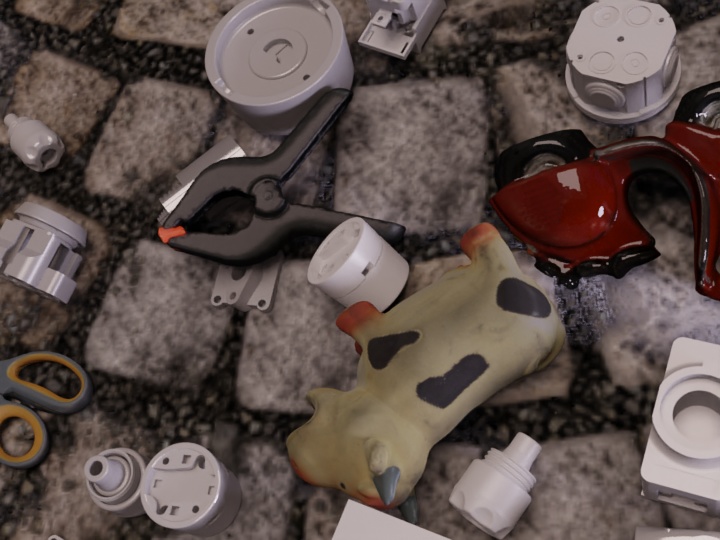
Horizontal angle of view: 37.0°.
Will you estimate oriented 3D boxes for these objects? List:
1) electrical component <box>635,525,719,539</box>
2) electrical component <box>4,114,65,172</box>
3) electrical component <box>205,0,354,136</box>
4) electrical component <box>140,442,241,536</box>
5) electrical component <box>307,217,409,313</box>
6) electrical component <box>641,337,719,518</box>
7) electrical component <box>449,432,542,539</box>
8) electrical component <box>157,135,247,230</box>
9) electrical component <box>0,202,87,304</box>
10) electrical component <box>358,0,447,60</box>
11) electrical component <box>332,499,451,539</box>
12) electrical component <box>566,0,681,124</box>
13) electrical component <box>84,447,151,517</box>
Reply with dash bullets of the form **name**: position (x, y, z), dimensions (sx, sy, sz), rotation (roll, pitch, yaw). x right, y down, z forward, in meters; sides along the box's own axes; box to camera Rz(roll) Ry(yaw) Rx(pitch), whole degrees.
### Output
- **electrical component**: position (0.191, 0.166, 0.595), dimensions (0.077, 0.079, 0.043), rotation (1, 76, 16)
- **electrical component**: position (-0.269, -0.107, 0.875), dimensions (0.035, 0.035, 0.061), rotation (-46, 60, -7)
- **electrical component**: position (-0.057, -0.153, 0.820), dimensions (0.108, 0.060, 0.108), rotation (-7, 62, 13)
- **electrical component**: position (-0.109, 0.146, 0.707), dimensions (0.055, 0.047, 0.055), rotation (-6, 65, 13)
- **electrical component**: position (0.000, 0.000, 0.730), dimensions (0.055, 0.047, 0.055), rotation (-40, 26, 24)
- **electrical component**: position (0.246, 0.103, 0.618), dimensions (0.150, 0.061, 0.089), rotation (13, 70, 21)
- **electrical component**: position (0.087, 0.130, 0.662), dimensions (0.043, 0.043, 0.062), rotation (32, 77, 26)
- **electrical component**: position (-0.117, -0.059, 0.805), dimensions (0.081, 0.043, 0.043), rotation (-38, 62, -3)
- **electrical component**: position (-0.243, -0.015, 0.812), dimensions (0.078, 0.058, 0.057), rotation (19, 76, 23)
- **electrical component**: position (0.033, -0.206, 0.818), dimensions (0.042, 0.063, 0.081), rotation (23, 74, 23)
- **electrical component**: position (0.063, 0.220, 0.618), dimensions (0.186, 0.060, 0.105), rotation (17, 72, 22)
- **electrical component**: position (0.184, -0.148, 0.755), dimensions (0.080, 0.051, 0.080), rotation (-6, 65, 13)
- **electrical component**: position (-0.162, 0.139, 0.716), dimensions (0.043, 0.062, 0.043), rotation (-6, 65, 13)
